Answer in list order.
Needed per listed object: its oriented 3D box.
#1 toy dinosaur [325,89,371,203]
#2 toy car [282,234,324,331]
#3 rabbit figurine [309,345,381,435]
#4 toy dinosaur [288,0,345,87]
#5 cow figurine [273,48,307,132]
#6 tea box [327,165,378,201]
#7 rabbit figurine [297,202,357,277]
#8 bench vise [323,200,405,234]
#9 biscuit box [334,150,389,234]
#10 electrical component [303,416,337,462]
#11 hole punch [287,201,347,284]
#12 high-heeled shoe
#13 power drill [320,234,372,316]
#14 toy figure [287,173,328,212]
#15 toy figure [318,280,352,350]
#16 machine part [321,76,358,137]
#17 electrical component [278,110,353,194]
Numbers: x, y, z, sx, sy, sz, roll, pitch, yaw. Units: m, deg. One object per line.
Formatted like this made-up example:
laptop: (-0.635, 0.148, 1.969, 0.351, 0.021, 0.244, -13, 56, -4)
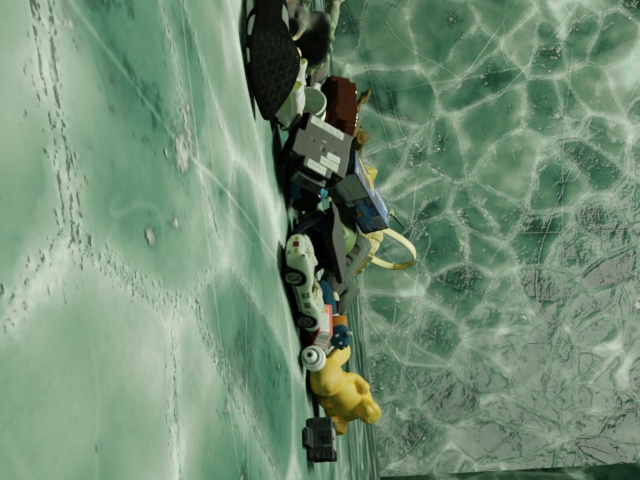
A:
toy dinosaur: (0.063, -0.174, 1.433, 0.199, 0.105, 0.470, -72, 179, -64)
toy car: (-0.026, 0.078, 0.937, 0.073, 0.056, 0.201, -89, 170, -47)
rabbit figurine: (0.036, 0.285, 1.072, 0.173, 0.122, 0.162, 49, 28, -45)
toy dinosaur: (-0.027, -0.398, 1.167, 0.404, 0.131, 0.192, 89, 14, -76)
cow figurine: (-0.055, -0.273, 0.964, 0.098, 0.068, 0.167, 85, 7, -46)
tea box: (0.050, -0.141, 1.208, 0.169, 0.098, 0.068, -23, 137, -62)
rabbit figurine: (-0.002, -0.003, 1.127, 0.170, 0.121, 0.159, 4, 87, -65)
bench vise: (0.085, -0.051, 1.343, 0.129, 0.241, 0.223, 58, -23, 33)
biscuit box: (0.082, -0.092, 1.094, 0.202, 0.059, 0.063, 52, 32, -49)
electrical component: (0.001, 0.354, 0.959, 0.119, 0.048, 0.075, 77, 9, -59)
hole punch: (-0.001, 0.014, 1.005, 0.116, 0.092, 0.142, -74, 151, -54)
high-heeled shoe: (-0.089, -0.310, 0.835, 0.145, 0.086, 0.248, 23, -76, 62)
power drill: (0.042, 0.107, 1.280, 0.232, 0.086, 0.207, -57, 159, -25)
toy figure: (-0.019, -0.122, 1.054, 0.089, 0.082, 0.180, 45, 27, -33)
toy figure: (0.022, 0.156, 1.104, 0.058, 0.064, 0.154, 2, 54, -48)
machine part: (0.024, -0.282, 1.223, 0.179, 0.056, 0.179, -172, -90, -66)
electrical component: (-0.009, -0.152, 0.969, 0.058, 0.115, 0.134, -39, -151, 52)
